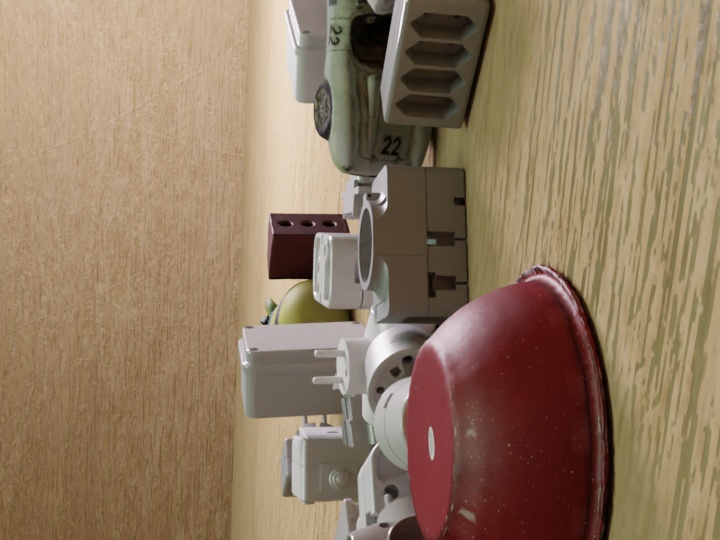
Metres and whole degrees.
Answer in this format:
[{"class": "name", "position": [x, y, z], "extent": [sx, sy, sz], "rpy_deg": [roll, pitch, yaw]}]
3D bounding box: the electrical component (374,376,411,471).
[{"class": "electrical component", "position": [0.040, 0.084, 0.593], "extent": [0.047, 0.055, 0.055], "rpy_deg": [148, 123, -74]}]

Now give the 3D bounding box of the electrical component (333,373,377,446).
[{"class": "electrical component", "position": [0.005, 0.104, 0.820], "extent": [0.066, 0.048, 0.055], "rpy_deg": [142, 121, -78]}]

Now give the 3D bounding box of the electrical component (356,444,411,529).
[{"class": "electrical component", "position": [0.029, 0.155, 0.644], "extent": [0.059, 0.054, 0.095], "rpy_deg": [111, 158, -63]}]

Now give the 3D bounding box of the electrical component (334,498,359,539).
[{"class": "electrical component", "position": [0.011, 0.221, 0.760], "extent": [0.099, 0.048, 0.099], "rpy_deg": [101, 166, -45]}]

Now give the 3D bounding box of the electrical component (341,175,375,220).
[{"class": "electrical component", "position": [0.013, -0.069, 0.801], "extent": [0.081, 0.042, 0.063], "rpy_deg": [-177, 92, -80]}]

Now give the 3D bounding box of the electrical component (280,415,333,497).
[{"class": "electrical component", "position": [-0.041, 0.169, 1.015], "extent": [0.047, 0.066, 0.076], "rpy_deg": [104, 164, -52]}]

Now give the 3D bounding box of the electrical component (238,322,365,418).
[{"class": "electrical component", "position": [-0.045, 0.083, 0.910], "extent": [0.078, 0.113, 0.057], "rpy_deg": [-122, 31, -73]}]

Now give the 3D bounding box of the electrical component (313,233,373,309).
[{"class": "electrical component", "position": [0.000, 0.000, 0.814], "extent": [0.095, 0.059, 0.053], "rpy_deg": [-161, 72, -79]}]

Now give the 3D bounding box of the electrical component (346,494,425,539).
[{"class": "electrical component", "position": [0.030, 0.147, 0.572], "extent": [0.079, 0.077, 0.044], "rpy_deg": [-104, 18, -56]}]

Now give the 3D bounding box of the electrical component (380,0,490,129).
[{"class": "electrical component", "position": [0.041, -0.139, 0.632], "extent": [0.075, 0.047, 0.083], "rpy_deg": [-94, 11, -47]}]

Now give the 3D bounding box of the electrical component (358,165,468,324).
[{"class": "electrical component", "position": [0.031, -0.014, 0.649], "extent": [0.050, 0.056, 0.089], "rpy_deg": [135, 136, -76]}]

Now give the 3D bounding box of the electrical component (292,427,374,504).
[{"class": "electrical component", "position": [-0.023, 0.167, 0.925], "extent": [0.096, 0.062, 0.061], "rpy_deg": [147, 123, -78]}]

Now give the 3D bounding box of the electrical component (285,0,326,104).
[{"class": "electrical component", "position": [-0.021, -0.187, 0.905], "extent": [0.113, 0.078, 0.057], "rpy_deg": [-105, 16, -58]}]

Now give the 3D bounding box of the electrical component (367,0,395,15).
[{"class": "electrical component", "position": [0.018, -0.190, 0.648], "extent": [0.047, 0.055, 0.055], "rpy_deg": [54, 163, 7]}]

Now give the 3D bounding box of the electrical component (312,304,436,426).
[{"class": "electrical component", "position": [0.008, 0.062, 0.701], "extent": [0.043, 0.079, 0.077], "rpy_deg": [-125, 36, -66]}]

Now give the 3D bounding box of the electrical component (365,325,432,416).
[{"class": "electrical component", "position": [0.030, 0.065, 0.654], "extent": [0.047, 0.055, 0.055], "rpy_deg": [-106, 20, -72]}]
